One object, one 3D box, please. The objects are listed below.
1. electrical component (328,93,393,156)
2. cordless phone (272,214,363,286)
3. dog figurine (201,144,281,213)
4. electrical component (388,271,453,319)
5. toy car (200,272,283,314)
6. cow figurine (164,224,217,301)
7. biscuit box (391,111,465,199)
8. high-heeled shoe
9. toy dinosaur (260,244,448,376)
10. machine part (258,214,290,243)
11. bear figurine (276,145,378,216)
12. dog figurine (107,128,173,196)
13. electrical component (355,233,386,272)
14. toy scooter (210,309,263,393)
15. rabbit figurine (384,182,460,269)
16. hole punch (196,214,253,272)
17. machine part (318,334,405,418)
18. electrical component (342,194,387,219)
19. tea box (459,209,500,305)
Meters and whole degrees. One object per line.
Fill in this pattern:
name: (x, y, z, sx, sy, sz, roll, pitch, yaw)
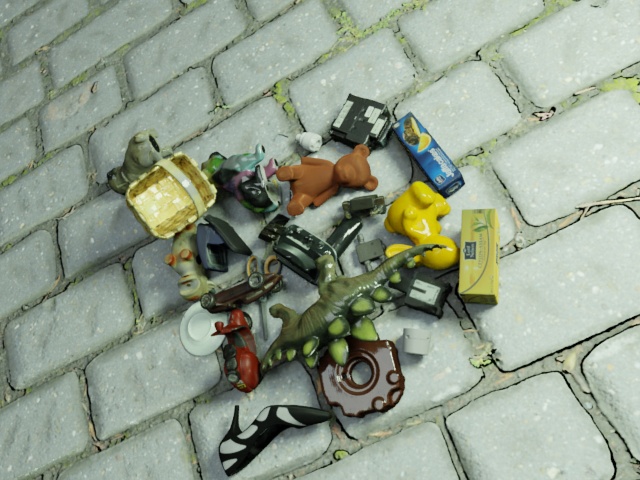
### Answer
electrical component: (0.103, -0.265, 1.251, 0.134, 0.058, 0.115, 28, 86, 27)
cordless phone: (-0.003, -0.004, 1.200, 0.147, 0.088, 0.184, 32, 74, 29)
dog figurine: (-0.211, -0.137, 1.305, 0.219, 0.108, 0.191, -13, 70, 22)
electrical component: (0.200, 0.105, 1.088, 0.119, 0.047, 0.075, 15, 77, 25)
toy car: (-0.171, 0.120, 1.190, 0.202, 0.089, 0.053, -22, 67, 24)
cow figurine: (-0.306, 0.059, 1.275, 0.085, 0.127, 0.195, -21, 51, 13)
biscuit box: (0.234, -0.185, 1.168, 0.059, 0.062, 0.203, -35, 63, 8)
high-heeled shoe: (-0.095, 0.406, 1.083, 0.249, 0.086, 0.145, -6, 73, 24)
toy dinosaur: (0.042, 0.132, 1.068, 0.471, 0.105, 0.199, -45, 40, 14)
machine part: (-0.105, -0.025, 1.213, 0.084, 0.139, 0.039, -42, 96, 0)
bear figurine: (0.021, -0.135, 1.203, 0.196, 0.132, 0.120, -9, 104, 23)
dog figurine: (-0.494, -0.197, 1.403, 0.191, 0.172, 0.121, -23, 54, 5)
electrical component: (0.112, 0.024, 1.165, 0.063, 0.021, 0.094, -21, 65, 13)
toy scooter: (-0.181, 0.231, 1.145, 0.075, 0.135, 0.184, -17, 68, 14)
rabbit figurine: (0.207, -0.009, 1.085, 0.162, 0.121, 0.173, -38, 63, 11)
hole punch: (-0.236, 0.012, 1.250, 0.092, 0.142, 0.116, -41, 73, 10)
machine part: (0.081, 0.266, 1.074, 0.179, 0.056, 0.179, -8, 68, 20)
electrical component: (0.095, -0.073, 1.180, 0.102, 0.078, 0.045, -8, 95, 13)
tea box: (0.311, 0.033, 1.042, 0.068, 0.098, 0.169, 1, 74, 22)
